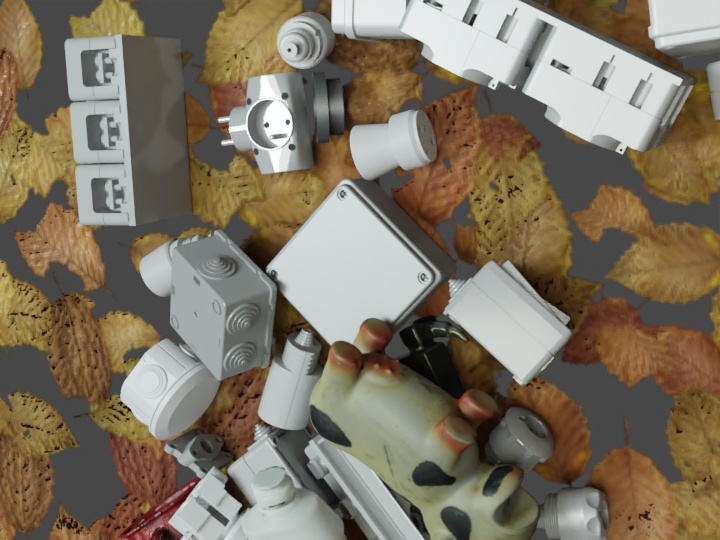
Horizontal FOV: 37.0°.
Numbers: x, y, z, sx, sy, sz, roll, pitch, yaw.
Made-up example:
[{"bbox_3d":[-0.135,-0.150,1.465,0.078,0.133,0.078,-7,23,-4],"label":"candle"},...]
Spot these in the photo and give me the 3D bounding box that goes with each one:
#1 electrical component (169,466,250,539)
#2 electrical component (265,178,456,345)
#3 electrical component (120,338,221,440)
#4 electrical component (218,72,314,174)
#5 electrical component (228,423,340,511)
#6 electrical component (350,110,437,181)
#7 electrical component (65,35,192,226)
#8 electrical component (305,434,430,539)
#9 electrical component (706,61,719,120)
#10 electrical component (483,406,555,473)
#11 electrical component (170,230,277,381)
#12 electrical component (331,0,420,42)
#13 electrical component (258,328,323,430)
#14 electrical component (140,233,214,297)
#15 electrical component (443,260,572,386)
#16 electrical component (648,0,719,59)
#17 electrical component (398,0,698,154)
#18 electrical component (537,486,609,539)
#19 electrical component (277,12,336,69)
[{"bbox_3d":[-0.118,0.203,0.877,0.055,0.066,0.048,40,151,-4],"label":"electrical component"},{"bbox_3d":[0.000,0.000,0.852,0.108,0.056,0.108,46,112,9],"label":"electrical component"},{"bbox_3d":[-0.161,0.101,0.923,0.051,0.080,0.080,37,111,19],"label":"electrical component"},{"bbox_3d":[-0.080,-0.116,0.871,0.079,0.044,0.077,-4,98,23],"label":"electrical component"},{"bbox_3d":[-0.065,0.174,0.905,0.061,0.062,0.096,-40,83,23],"label":"electrical component"},{"bbox_3d":[0.026,-0.097,0.831,0.055,0.045,0.045,-13,94,23],"label":"electrical component"},{"bbox_3d":[-0.193,-0.116,0.892,0.062,0.089,0.150,1,100,22],"label":"electrical component"},{"bbox_3d":[0.015,0.174,0.870,0.121,0.079,0.063,53,135,6],"label":"electrical component"},{"bbox_3d":[0.305,-0.114,0.709,0.138,0.052,0.073,-9,96,23],"label":"electrical component"},{"bbox_3d":[0.117,0.140,0.835,0.048,0.048,0.062,45,118,10],"label":"electrical component"},{"bbox_3d":[-0.114,0.030,0.877,0.100,0.048,0.099,43,138,36],"label":"electrical component"},{"bbox_3d":[0.018,-0.227,0.794,0.057,0.078,0.113,5,101,19],"label":"electrical component"},{"bbox_3d":[-0.054,0.087,0.896,0.043,0.043,0.081,22,106,18],"label":"electrical component"},{"bbox_3d":[-0.153,-0.008,0.921,0.078,0.040,0.040,-30,87,24],"label":"electrical component"},{"bbox_3d":[0.109,0.033,0.805,0.096,0.062,0.061,43,92,11],"label":"electrical component"},{"bbox_3d":[0.246,-0.175,0.693,0.109,0.109,0.056,-5,95,23],"label":"electrical component"},{"bbox_3d":[0.130,-0.145,0.747,0.186,0.105,0.060,30,109,15],"label":"electrical component"},{"bbox_3d":[0.158,0.189,0.827,0.062,0.043,0.043,-7,96,25],"label":"electrical component"},{"bbox_3d":[-0.045,-0.175,0.831,0.040,0.078,0.040,4,110,10],"label":"electrical component"}]
